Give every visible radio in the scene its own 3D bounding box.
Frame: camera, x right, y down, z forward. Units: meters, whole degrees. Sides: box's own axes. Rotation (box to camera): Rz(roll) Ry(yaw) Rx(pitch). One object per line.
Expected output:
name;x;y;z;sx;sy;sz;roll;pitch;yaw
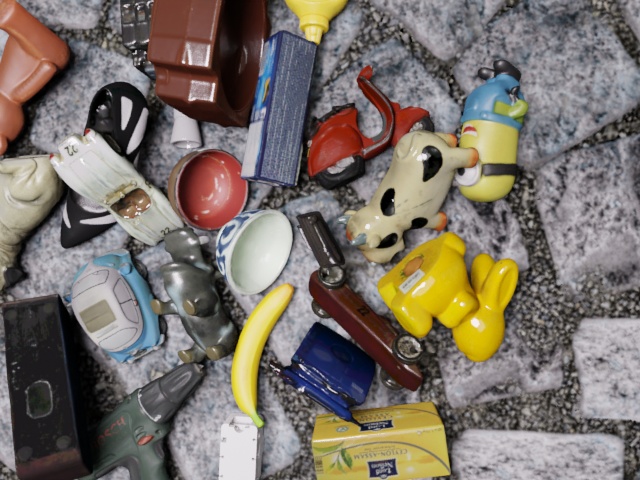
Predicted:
radio;-0.353;0.192;0.695;0.073;0.131;0.229;-12;67;-21

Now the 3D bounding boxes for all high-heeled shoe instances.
high-heeled shoe;-0.304;-0.093;0.722;0.086;0.145;0.248;31;90;5

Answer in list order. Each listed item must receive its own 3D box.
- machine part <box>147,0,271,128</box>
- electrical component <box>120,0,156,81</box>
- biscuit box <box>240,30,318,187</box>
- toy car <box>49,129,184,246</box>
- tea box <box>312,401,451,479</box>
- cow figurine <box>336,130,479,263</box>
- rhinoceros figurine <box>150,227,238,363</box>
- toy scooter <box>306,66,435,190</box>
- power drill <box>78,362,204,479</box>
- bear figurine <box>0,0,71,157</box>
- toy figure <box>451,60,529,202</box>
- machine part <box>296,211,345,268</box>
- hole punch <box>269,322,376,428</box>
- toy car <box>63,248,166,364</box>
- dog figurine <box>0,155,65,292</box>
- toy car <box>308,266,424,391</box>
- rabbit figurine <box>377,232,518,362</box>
machine part;-0.134;-0.256;0.682;0.087;0.201;0.201;10;91;7
electrical component;-0.221;-0.284;0.733;0.058;0.115;0.134;-5;89;8
biscuit box;-0.055;-0.175;0.732;0.063;0.059;0.202;11;87;-31
toy car;-0.259;-0.064;0.707;0.073;0.201;0.056;-33;49;5
tea box;0.078;0.270;0.716;0.170;0.098;0.068;-7;90;2
cow figurine;0.104;-0.050;0.700;0.127;0.086;0.194;6;123;-27
rhinoceros figurine;-0.164;0.076;0.732;0.073;0.112;0.190;-12;103;32
toy scooter;0.053;-0.158;0.732;0.184;0.075;0.135;-25;89;0
power drill;-0.219;0.306;0.747;0.232;0.086;0.207;-31;91;5
bear figurine;-0.449;-0.226;0.748;0.196;0.131;0.120;-49;53;-1
toy figure;0.229;-0.140;0.716;0.089;0.082;0.180;16;88;6
machine part;-0.001;-0.002;0.703;0.039;0.139;0.084;-34;96;-1
hole punch;0.013;0.173;0.716;0.142;0.116;0.092;36;84;3
toy car;-0.290;0.095;0.742;0.109;0.103;0.161;-26;86;5
dog figurine;-0.428;-0.022;0.766;0.172;0.121;0.190;-4;104;7
toy car;0.060;0.110;0.698;0.053;0.089;0.202;-31;59;-32
rabbit figurine;0.184;0.081;0.716;0.162;0.122;0.173;-44;101;-7
